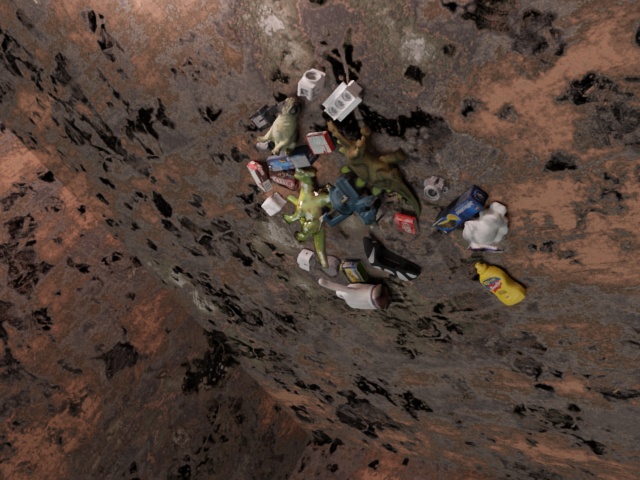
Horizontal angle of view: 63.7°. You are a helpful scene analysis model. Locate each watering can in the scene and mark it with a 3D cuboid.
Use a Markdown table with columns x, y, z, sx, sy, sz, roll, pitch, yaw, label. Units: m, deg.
| x | y | z | sx | sy | sz | roll | pitch | yaw | label |
| --- | --- | --- | --- | --- | --- | --- | --- | --- | --- |
| 0.160 | 0.228 | 2.174 | 0.224 | 0.105 | 0.343 | -3 | -21 | 34 | watering can |

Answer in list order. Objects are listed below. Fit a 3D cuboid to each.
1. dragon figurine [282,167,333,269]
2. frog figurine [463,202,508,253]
| x | y | z | sx | sy | sz | roll | pitch | yaw | label |
| --- | --- | --- | --- | --- | --- | --- | --- | --- | --- |
| 0.006 | -0.098 | 1.954 | 0.240 | 0.407 | 0.124 | -27 | 14 | 27 | dragon figurine |
| 0.529 | -0.047 | 1.638 | 0.137 | 0.158 | 0.124 | 8 | 12 | 13 | frog figurine |
